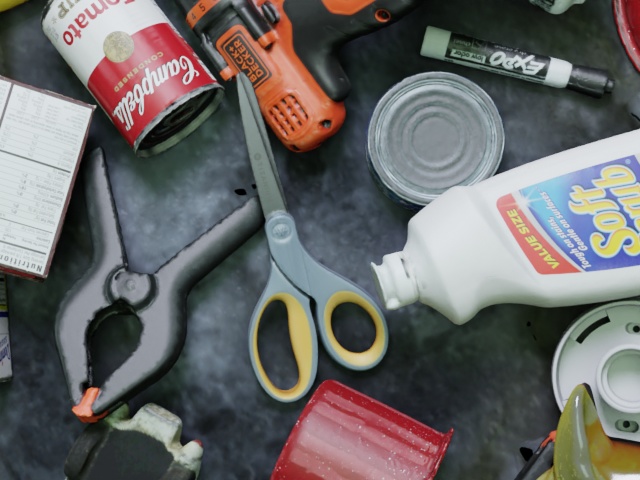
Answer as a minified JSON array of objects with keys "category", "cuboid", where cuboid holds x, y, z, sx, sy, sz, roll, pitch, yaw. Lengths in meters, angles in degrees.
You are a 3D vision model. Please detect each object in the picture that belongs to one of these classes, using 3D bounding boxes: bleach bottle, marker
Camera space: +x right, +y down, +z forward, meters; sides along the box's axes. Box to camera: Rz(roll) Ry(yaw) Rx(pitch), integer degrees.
[{"category":"bleach bottle","cuboid":[0.155,-0.002,0.617,0.250,0.068,0.102,-17,85,-5]},{"category":"marker","cuboid":[0.123,-0.110,0.665,0.121,0.020,0.020,15,87,5]}]

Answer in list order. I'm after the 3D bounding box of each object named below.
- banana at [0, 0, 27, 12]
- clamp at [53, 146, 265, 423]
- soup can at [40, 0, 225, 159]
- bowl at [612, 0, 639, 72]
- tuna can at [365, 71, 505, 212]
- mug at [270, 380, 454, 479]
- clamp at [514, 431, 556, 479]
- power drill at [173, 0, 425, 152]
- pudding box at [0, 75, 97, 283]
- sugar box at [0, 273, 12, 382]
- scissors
[{"category":"banana","cuboid":[-0.190,-0.190,0.680,0.198,0.037,0.069,-26,87,1]},{"category":"clamp","cuboid":[-0.102,0.029,0.649,0.120,0.039,0.171,7,74,7]},{"category":"soup can","cuboid":[-0.115,-0.111,0.655,0.068,0.068,0.102,-38,84,0]},{"category":"bowl","cuboid":[0.263,-0.154,0.642,0.162,0.055,0.162,0,87,4]},{"category":"tuna can","cuboid":[0.071,-0.060,0.657,0.086,0.034,0.086,0,86,3]},{"category":"mug","cuboid":[0.016,0.143,0.615,0.081,0.093,0.117,26,62,9]},{"category":"clamp","cuboid":[0.132,0.221,0.634,0.164,0.036,0.210,-5,87,5]},{"category":"power drill","cuboid":[-0.003,-0.168,0.620,0.188,0.057,0.184,-34,95,32]},{"category":"pudding box","cuboid":[-0.191,-0.039,0.634,0.090,0.039,0.113,17,81,-17]},{"category":"sugar box","cuboid":[-0.248,0.005,0.667,0.093,0.048,0.176,-4,89,1]},{"category":"scissors","cuboid":[-0.004,0.001,0.648,0.096,0.016,0.202,1,99,-4]}]
